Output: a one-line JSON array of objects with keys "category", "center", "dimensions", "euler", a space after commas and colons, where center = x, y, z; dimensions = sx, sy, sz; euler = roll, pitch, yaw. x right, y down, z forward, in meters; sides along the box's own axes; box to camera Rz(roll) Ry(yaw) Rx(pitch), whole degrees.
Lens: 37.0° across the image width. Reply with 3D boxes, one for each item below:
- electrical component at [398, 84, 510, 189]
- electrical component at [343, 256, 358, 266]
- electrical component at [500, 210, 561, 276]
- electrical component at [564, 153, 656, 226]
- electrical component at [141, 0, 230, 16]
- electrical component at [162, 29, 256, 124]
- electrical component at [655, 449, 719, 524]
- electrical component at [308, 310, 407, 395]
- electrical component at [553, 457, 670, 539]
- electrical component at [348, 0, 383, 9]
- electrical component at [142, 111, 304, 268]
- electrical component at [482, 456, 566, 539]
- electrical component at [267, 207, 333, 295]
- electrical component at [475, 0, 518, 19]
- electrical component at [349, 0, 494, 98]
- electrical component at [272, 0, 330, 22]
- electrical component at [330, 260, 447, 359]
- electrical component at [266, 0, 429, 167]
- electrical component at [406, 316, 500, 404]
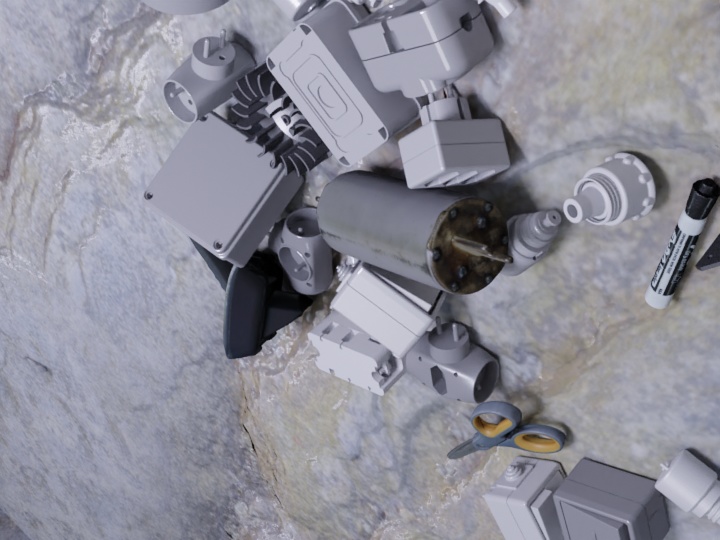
[{"category": "electrical component", "center": [0.067, -0.105, 0.808], "dimensions": [0.047, 0.066, 0.076], "euler": [-24, 76, 56]}, {"category": "electrical component", "center": [0.000, 0.000, 1.011], "dimensions": [0.035, 0.035, 0.061], "euler": [7, 126, 45]}, {"category": "electrical component", "center": [0.129, -0.025, 0.833], "dimensions": [0.040, 0.040, 0.078], "euler": [48, 146, 1]}, {"category": "electrical component", "center": [0.168, -0.050, 0.738], "dimensions": [0.048, 0.062, 0.048], "euler": [39, 141, 41]}, {"category": "electrical component", "center": [-0.140, -0.253, 0.861], "dimensions": [0.099, 0.099, 0.064], "euler": [34, 151, 21]}, {"category": "electrical component", "center": [-0.130, -0.177, 0.942], "dimensions": [0.044, 0.077, 0.079], "euler": [39, 146, 15]}, {"category": "electrical component", "center": [0.276, 0.180, 0.870], "dimensions": [0.078, 0.040, 0.040], "euler": [39, 145, 15]}, {"category": "electrical component", "center": [0.003, 0.076, 1.065], "dimensions": [0.089, 0.056, 0.050], "euler": [19, 137, 37]}, {"category": "electrical component", "center": [0.216, 0.216, 0.956], "dimensions": [0.096, 0.061, 0.061], "euler": [12, 132, 42]}, {"category": "electrical component", "center": [-0.015, -0.222, 0.800], "dimensions": [0.078, 0.040, 0.040], "euler": [40, 146, 13]}, {"category": "electrical component", "center": [-0.128, -0.076, 1.008], "dimensions": [0.109, 0.108, 0.056], "euler": [34, 179, 21]}, {"category": "electrical component", "center": [0.167, 0.223, 1.019], "dimensions": [0.061, 0.062, 0.096], "euler": [-2, 122, 50]}, {"category": "electrical component", "center": [-0.063, -0.026, 1.048], "dimensions": [0.079, 0.044, 0.077], "euler": [30, 143, 27]}, {"category": "electrical component", "center": [0.082, -0.196, 0.720], "dimensions": [0.061, 0.035, 0.035], "euler": [49, 147, -5]}, {"category": "electrical component", "center": [0.046, -0.163, 0.776], "dimensions": [0.095, 0.054, 0.059], "euler": [-2, 122, 50]}, {"category": "electrical component", "center": [-0.059, -0.231, 0.841], "dimensions": [0.078, 0.040, 0.040], "euler": [48, 147, 1]}, {"category": "electrical component", "center": [0.023, 0.019, 0.956], "dimensions": [0.096, 0.061, 0.061], "euler": [37, 120, -1]}, {"category": "electrical component", "center": [-0.009, -0.149, 0.850], "dimensions": [0.113, 0.057, 0.078], "euler": [53, 147, -6]}, {"category": "electrical component", "center": [0.083, 0.075, 0.984], "dimensions": [0.077, 0.043, 0.079], "euler": [22, 138, 35]}]
